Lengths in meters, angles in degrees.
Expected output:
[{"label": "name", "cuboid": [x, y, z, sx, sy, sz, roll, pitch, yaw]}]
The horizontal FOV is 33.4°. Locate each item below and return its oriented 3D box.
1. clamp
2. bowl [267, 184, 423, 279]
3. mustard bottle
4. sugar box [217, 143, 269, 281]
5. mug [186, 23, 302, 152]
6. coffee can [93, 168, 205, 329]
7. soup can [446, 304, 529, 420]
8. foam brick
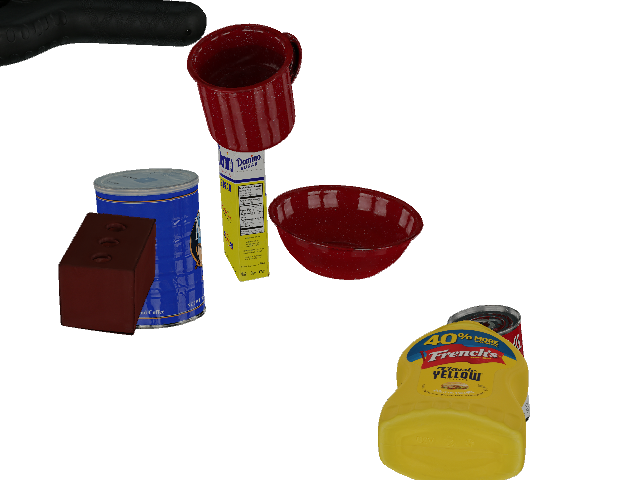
[{"label": "clamp", "cuboid": [-0.164, -0.134, 0.605, 0.171, 0.039, 0.120, -11, 31, -28]}, {"label": "bowl", "cuboid": [0.024, -0.004, 1.116, 0.162, 0.055, 0.162, 4, 26, -2]}, {"label": "mustard bottle", "cuboid": [0.102, 0.105, 0.772, 0.096, 0.058, 0.191, 1, 18, 12]}, {"label": "sugar box", "cuboid": [-0.096, -0.048, 1.321, 0.048, 0.176, 0.093, -11, 26, -15]}, {"label": "mug", "cuboid": [-0.059, -0.141, 0.960, 0.093, 0.081, 0.117, 28, 57, 28]}, {"label": "coffee can", "cuboid": [-0.169, 0.006, 1.067, 0.103, 0.140, 0.103, -2, 15, 0]}, {"label": "soup can", "cuboid": [0.158, 0.120, 0.997, 0.068, 0.102, 0.068, -9, 19, 3]}, {"label": "foam brick", "cuboid": [-0.149, 0.022, 0.752, 0.053, 0.051, 0.078, 6, 29, 0]}]
